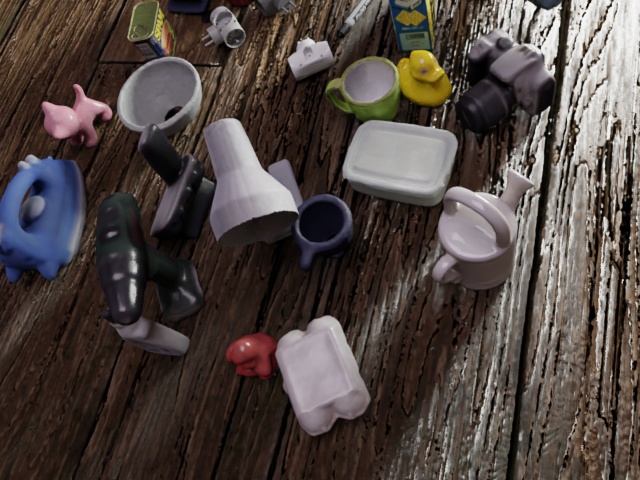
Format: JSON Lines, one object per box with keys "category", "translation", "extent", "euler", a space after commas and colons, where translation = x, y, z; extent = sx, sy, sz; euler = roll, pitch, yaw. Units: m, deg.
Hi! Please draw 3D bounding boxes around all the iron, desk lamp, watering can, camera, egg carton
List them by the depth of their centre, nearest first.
{"category": "watering can", "translation": [0.209, -0.018, 0.751], "extent": [0.100, 0.194, 0.173], "euler": [17, 72, 23]}
{"category": "egg carton", "translation": [0.001, 0.186, 0.793], "extent": [0.107, 0.069, 0.150], "euler": [-27, 62, 4]}
{"category": "desk lamp", "translation": [-0.099, -0.070, 0.855], "extent": [0.118, 0.214, 0.203], "euler": [-23, 62, 6]}
{"category": "camera", "translation": [0.269, -0.243, 0.887], "extent": [0.137, 0.101, 0.143], "euler": [-37, 62, -2]}
{"category": "iron", "translation": [-0.505, -0.061, 1.013], "extent": [0.118, 0.142, 0.258], "euler": [-5, 66, 15]}

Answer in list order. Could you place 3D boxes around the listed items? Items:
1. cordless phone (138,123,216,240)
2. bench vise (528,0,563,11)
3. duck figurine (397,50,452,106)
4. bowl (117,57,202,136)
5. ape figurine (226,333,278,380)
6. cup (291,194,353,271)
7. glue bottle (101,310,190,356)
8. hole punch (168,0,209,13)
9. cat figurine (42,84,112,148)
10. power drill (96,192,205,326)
{"category": "cordless phone", "translation": [-0.256, -0.091, 0.927], "extent": [0.094, 0.185, 0.147], "euler": [5, 68, 19]}
{"category": "bench vise", "translation": [0.303, -0.483, 0.917], "extent": [0.206, 0.220, 0.121], "euler": [23, 75, 24]}
{"category": "duck figurine", "translation": [0.167, -0.277, 0.941], "extent": [0.077, 0.086, 0.104], "euler": [-45, 62, -6]}
{"category": "bowl", "translation": [-0.288, -0.254, 1.073], "extent": [0.167, 0.075, 0.167], "euler": [-6, 65, 14]}
{"category": "ape figurine", "translation": [-0.100, 0.165, 0.819], "extent": [0.076, 0.092, 0.077], "euler": [-45, 62, -6]}
{"category": "cup", "translation": [0.008, 0.003, 0.858], "extent": [0.091, 0.095, 0.118], "euler": [14, 72, 22]}
{"category": "glue bottle", "translation": [-0.263, 0.132, 0.837], "extent": [0.078, 0.173, 0.037], "euler": [5, 68, 19]}
{"category": "hole punch", "translation": [-0.282, -0.539, 1.189], "extent": [0.108, 0.091, 0.101], "euler": [11, 70, 21]}
{"category": "cat figurine", "translation": [-0.475, -0.236, 1.096], "extent": [0.067, 0.118, 0.128], "euler": [10, 70, 21]}
{"category": "power drill", "translation": [-0.256, 0.047, 0.852], "extent": [0.075, 0.209, 0.229], "euler": [-27, 62, 4]}
